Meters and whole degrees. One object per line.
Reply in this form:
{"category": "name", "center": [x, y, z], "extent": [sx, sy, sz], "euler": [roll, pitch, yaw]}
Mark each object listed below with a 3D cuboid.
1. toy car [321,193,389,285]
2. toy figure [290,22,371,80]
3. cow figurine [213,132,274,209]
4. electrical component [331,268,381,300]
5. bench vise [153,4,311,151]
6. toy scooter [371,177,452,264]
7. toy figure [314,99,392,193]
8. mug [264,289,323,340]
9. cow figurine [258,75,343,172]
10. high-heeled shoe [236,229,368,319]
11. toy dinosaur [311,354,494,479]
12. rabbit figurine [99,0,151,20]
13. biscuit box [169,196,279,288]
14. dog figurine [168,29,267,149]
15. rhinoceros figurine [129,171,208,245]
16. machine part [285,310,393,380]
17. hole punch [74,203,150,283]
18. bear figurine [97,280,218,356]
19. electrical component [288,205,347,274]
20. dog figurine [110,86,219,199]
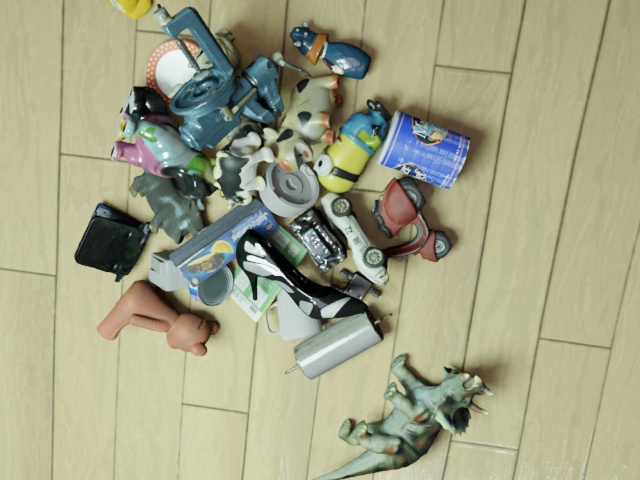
{"category": "toy car", "center": [0.067, -0.001, 0.997], "extent": [0.056, 0.073, 0.202], "euler": [-31, 69, 0]}
{"category": "toy figure", "center": [0.016, -0.340, 0.979], "extent": [0.154, 0.064, 0.057], "euler": [24, 130, 2]}
{"category": "cow figurine", "center": [-0.147, -0.107, 0.942], "extent": [0.098, 0.167, 0.068], "euler": [-27, 69, -32]}
{"category": "electrical component", "center": [0.072, 0.100, 1.072], "extent": [0.094, 0.021, 0.063], "euler": [31, 101, -3]}
{"category": "bench vise", "center": [-0.160, -0.266, 0.844], "extent": [0.223, 0.129, 0.240], "euler": [-38, 130, -4]}
{"category": "toy scooter", "center": [0.154, -0.022, 1.021], "extent": [0.135, 0.075, 0.183], "euler": [-30, 101, 10]}
{"category": "toy figure", "center": [0.063, -0.170, 0.996], "extent": [0.089, 0.082, 0.180], "euler": [41, 98, -3]}
{"category": "mug", "center": [-0.057, 0.140, 1.065], "extent": [0.110, 0.081, 0.107], "euler": [-13, 85, 11]}
{"category": "cow figurine", "center": [-0.035, -0.206, 0.958], "extent": [0.127, 0.085, 0.195], "euler": [3, 60, 18]}
{"category": "high-heeled shoe", "center": [-0.032, 0.058, 0.974], "extent": [0.249, 0.086, 0.145], "euler": [5, 110, 8]}
{"category": "toy dinosaur", "center": [0.170, 0.379, 1.073], "extent": [0.192, 0.131, 0.404], "euler": [36, 107, -2]}
{"category": "rabbit figurine", "center": [-0.348, -0.509, 0.943], "extent": [0.122, 0.162, 0.173], "euler": [34, 83, 10]}
{"category": "biscuit box", "center": [-0.179, 0.000, 1.010], "extent": [0.203, 0.063, 0.059], "euler": [-37, 126, -13]}
{"category": "dog figurine", "center": [-0.154, -0.264, 0.988], "extent": [0.190, 0.121, 0.172], "euler": [33, 98, -29]}
{"category": "rhinoceros figurine", "center": [-0.284, -0.061, 1.049], "extent": [0.112, 0.073, 0.190], "euler": [-36, 94, -1]}
{"category": "machine part", "center": [0.037, 0.205, 1.066], "extent": [0.243, 0.079, 0.079], "euler": [-32, 97, 8]}
{"category": "hole punch", "center": [-0.414, -0.001, 1.067], "extent": [0.115, 0.092, 0.142], "euler": [24, 100, -30]}
{"category": "bear figurine", "center": [-0.313, 0.169, 1.068], "extent": [0.195, 0.120, 0.132], "euler": [39, 117, -16]}
{"category": "electrical component", "center": [-0.002, -0.003, 1.003], "extent": [0.058, 0.134, 0.115], "euler": [-37, 94, 8]}
{"category": "dog figurine", "center": [-0.266, -0.171, 1.001], "extent": [0.219, 0.192, 0.108], "euler": [22, 134, -31]}
